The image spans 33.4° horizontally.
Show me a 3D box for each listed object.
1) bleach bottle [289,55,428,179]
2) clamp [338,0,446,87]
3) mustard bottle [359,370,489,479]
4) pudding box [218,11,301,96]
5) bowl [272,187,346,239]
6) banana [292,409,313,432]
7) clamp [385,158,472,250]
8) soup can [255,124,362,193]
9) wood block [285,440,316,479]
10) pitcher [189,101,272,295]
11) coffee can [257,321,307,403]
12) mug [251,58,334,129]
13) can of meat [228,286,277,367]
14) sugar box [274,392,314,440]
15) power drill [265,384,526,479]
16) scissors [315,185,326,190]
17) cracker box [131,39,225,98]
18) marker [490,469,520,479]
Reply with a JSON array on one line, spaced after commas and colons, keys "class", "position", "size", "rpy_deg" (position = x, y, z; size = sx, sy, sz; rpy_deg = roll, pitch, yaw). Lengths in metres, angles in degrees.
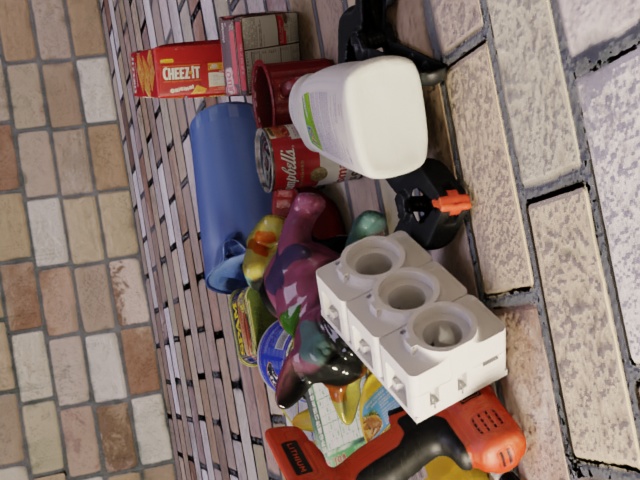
[{"class": "bleach bottle", "position": [0.019, -0.122, 0.977], "size": [0.251, 0.068, 0.102], "rpy_deg": [-146, 43, -69]}, {"class": "clamp", "position": [0.054, -0.174, 0.968], "size": [0.210, 0.036, 0.164], "rpy_deg": [113, 138, -67]}, {"class": "mustard bottle", "position": [0.083, 0.170, 0.983], "size": [0.096, 0.058, 0.192], "rpy_deg": [-48, 45, 29]}, {"class": "pudding box", "position": [-0.067, -0.217, 1.233], "size": [0.039, 0.113, 0.090], "rpy_deg": [7, 108, 35]}, {"class": "bowl", "position": [-0.008, 0.002, 1.237], "size": [0.162, 0.055, 0.162], "rpy_deg": [171, 90, -74]}, {"class": "banana", "position": [0.021, 0.202, 1.219], "size": [0.198, 0.069, 0.037], "rpy_deg": [145, 124, -73]}, {"class": "clamp", "position": [0.083, -0.040, 0.941], "size": [0.172, 0.039, 0.120], "rpy_deg": [155, 101, -70]}, {"class": "soup can", "position": [-0.011, -0.089, 1.115], "size": [0.069, 0.102, 0.068], "rpy_deg": [171, 90, -74]}, {"class": "wood block", "position": [0.031, 0.337, 1.220], "size": [0.091, 0.090, 0.206], "rpy_deg": [108, 149, -55]}, {"class": "pitcher", "position": [-0.101, -0.054, 1.427], "size": [0.149, 0.144, 0.243], "rpy_deg": [-47, 49, 53]}, {"class": "coffee can", "position": [-0.007, 0.136, 1.222], "size": [0.140, 0.102, 0.103], "rpy_deg": [167, 94, -74]}, {"class": "mug", "position": [-0.022, -0.156, 1.153], "size": [0.117, 0.081, 0.093], "rpy_deg": [142, 118, -72]}, {"class": "can of meat", "position": [-0.072, 0.104, 1.331], "size": [0.084, 0.057, 0.102], "rpy_deg": [150, 111, -70]}, {"class": "sugar box", "position": [-0.016, 0.204, 1.392], "size": [0.176, 0.048, 0.093], "rpy_deg": [-142, 46, -62]}, {"class": "power drill", "position": [0.053, 0.152, 0.885], "size": [0.184, 0.187, 0.057], "rpy_deg": [54, 169, 56]}, {"class": "scissors", "position": [-0.023, -0.131, 1.289], "size": [0.202, 0.016, 0.096], "rpy_deg": [-125, 30, -57]}, {"class": "cracker box", "position": [-0.158, -0.231, 1.434], "size": [0.214, 0.164, 0.072], "rpy_deg": [-154, 58, -70]}, {"class": "marker", "position": [0.141, 0.178, 0.889], "size": [0.121, 0.020, 0.020], "rpy_deg": [-124, 29, -55]}]
